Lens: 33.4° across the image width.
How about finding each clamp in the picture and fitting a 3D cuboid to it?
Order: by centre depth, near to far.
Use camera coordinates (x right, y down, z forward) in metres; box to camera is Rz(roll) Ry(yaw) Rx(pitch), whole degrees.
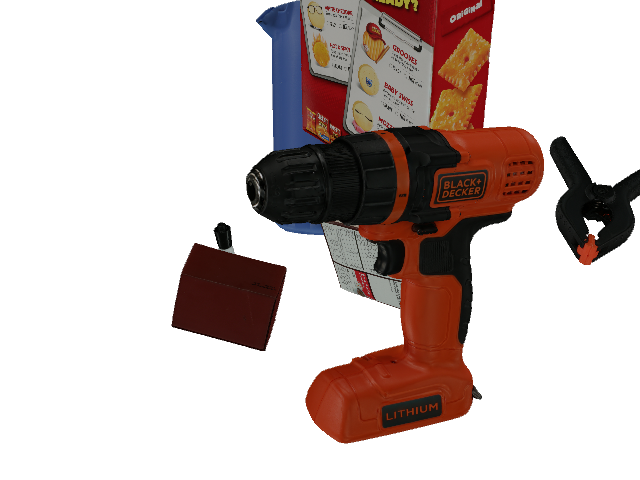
[{"bbox_3d":[0.279,-0.046,1.109,0.120,0.039,0.171,17,45,20],"label":"clamp"}]

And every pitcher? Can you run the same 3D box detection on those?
[{"bbox_3d":[0.019,-0.131,1.133,0.149,0.243,0.144,5,7,21],"label":"pitcher"}]

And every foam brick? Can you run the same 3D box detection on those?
[{"bbox_3d":[-0.072,0.044,0.837,0.078,0.051,0.053,15,28,1],"label":"foam brick"}]

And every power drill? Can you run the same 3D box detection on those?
[{"bbox_3d":[0.038,0.025,0.623,0.184,0.188,0.057,-7,29,-25],"label":"power drill"}]

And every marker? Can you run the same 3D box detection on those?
[{"bbox_3d":[-0.103,0.034,1.209,0.020,0.121,0.020,-6,30,3],"label":"marker"}]

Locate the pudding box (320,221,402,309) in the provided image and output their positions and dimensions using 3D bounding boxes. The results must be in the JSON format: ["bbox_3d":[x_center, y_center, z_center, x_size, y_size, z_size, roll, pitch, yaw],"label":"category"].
[{"bbox_3d":[0.059,0.015,0.988,0.114,0.090,0.039,15,45,39],"label":"pudding box"}]

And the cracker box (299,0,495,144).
[{"bbox_3d":[0.058,-0.159,0.862,0.072,0.214,0.164,-25,43,-30],"label":"cracker box"}]
